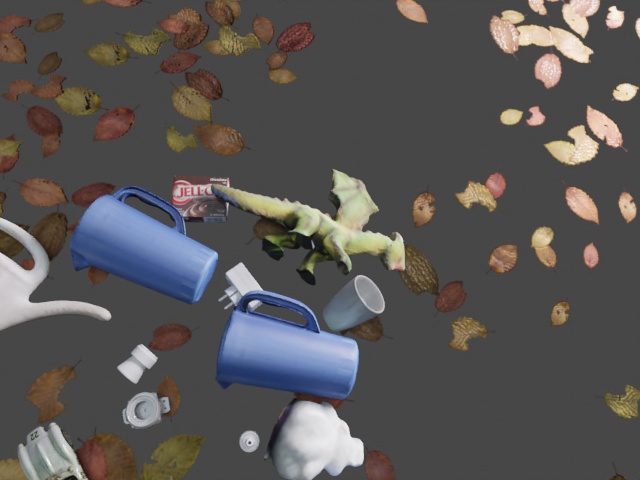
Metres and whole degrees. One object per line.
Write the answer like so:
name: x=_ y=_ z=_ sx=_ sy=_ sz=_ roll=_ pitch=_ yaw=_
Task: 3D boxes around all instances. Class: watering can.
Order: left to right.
watering can: x=-0.561 y=0.100 z=0.900 sx=0.349 sy=0.102 sz=0.227 roll=36 pitch=70 yaw=7

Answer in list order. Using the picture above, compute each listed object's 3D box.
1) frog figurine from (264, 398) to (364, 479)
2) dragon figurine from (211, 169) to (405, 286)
frog figurine: x=-0.003 y=0.352 z=0.883 sx=0.160 sy=0.119 sz=0.140 roll=21 pitch=49 yaw=12
dragon figurine: x=0.003 y=-0.053 z=1.062 sx=0.411 sy=0.119 sz=0.247 roll=38 pitch=53 yaw=4
